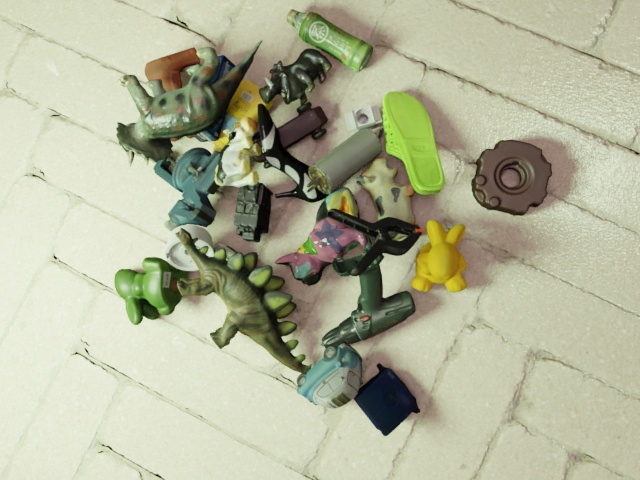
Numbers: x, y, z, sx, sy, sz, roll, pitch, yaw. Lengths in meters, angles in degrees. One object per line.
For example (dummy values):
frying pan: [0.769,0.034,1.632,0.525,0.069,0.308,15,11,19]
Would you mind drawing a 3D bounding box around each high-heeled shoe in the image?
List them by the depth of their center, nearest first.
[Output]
high-heeled shoe: [-0.055,-0.199,1.233,0.145,0.086,0.248,-13,111,-2]

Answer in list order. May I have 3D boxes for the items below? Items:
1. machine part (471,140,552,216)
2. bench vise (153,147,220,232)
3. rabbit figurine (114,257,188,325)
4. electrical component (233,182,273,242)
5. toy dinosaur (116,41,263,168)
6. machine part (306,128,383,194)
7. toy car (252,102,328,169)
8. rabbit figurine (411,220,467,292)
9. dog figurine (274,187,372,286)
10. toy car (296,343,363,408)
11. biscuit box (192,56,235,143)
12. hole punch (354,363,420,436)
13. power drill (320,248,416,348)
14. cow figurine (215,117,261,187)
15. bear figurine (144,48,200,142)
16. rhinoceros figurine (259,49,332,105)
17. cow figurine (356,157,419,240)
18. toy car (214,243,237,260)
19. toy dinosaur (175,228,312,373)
machine part: [0.436,-0.142,1.223,0.179,0.056,0.179,0,85,5]
bench vise: [-0.324,-0.136,1.277,0.241,0.128,0.223,35,99,28]
rabbit figurine: [-0.411,0.116,1.278,0.170,0.121,0.159,1,92,24]
electrical component: [-0.154,-0.063,1.249,0.058,0.115,0.134,6,86,11]
toy dinosaur: [-0.293,-0.288,1.172,0.405,0.131,0.192,-17,92,11]
machine part: [0.059,-0.181,1.226,0.243,0.079,0.079,-40,82,-22]
toy car: [-0.077,-0.251,1.287,0.202,0.053,0.089,-32,98,2]
rabbit figurine: [0.272,0.041,1.167,0.122,0.173,0.162,12,91,11]
dog figurine: [-0.003,-0.004,1.234,0.219,0.108,0.191,-20,84,7]
toy car: [0.031,0.313,1.185,0.161,0.103,0.109,-40,127,0]
biscuit box: [-0.255,-0.335,1.276,0.059,0.062,0.202,1,71,33]
hole punch: [0.146,0.358,1.197,0.116,0.092,0.142,-40,79,-2]
power drill: [0.089,0.133,1.189,0.232,0.086,0.207,-18,112,-1]
cow figurine: [-0.186,-0.196,1.205,0.098,0.068,0.167,-11,59,21]
bear figurine: [-0.339,-0.347,1.304,0.132,0.120,0.195,-37,113,-38]
rhinoceros figurine: [-0.059,-0.380,1.257,0.112,0.073,0.190,46,70,-3]
cow figurine: [0.155,-0.094,1.237,0.127,0.085,0.194,-10,88,3]
toy car: [-0.185,0.087,1.268,0.202,0.056,0.073,39,90,8]
toy dinosaur: [-0.157,0.155,1.190,0.198,0.105,0.470,-34,107,-1]
